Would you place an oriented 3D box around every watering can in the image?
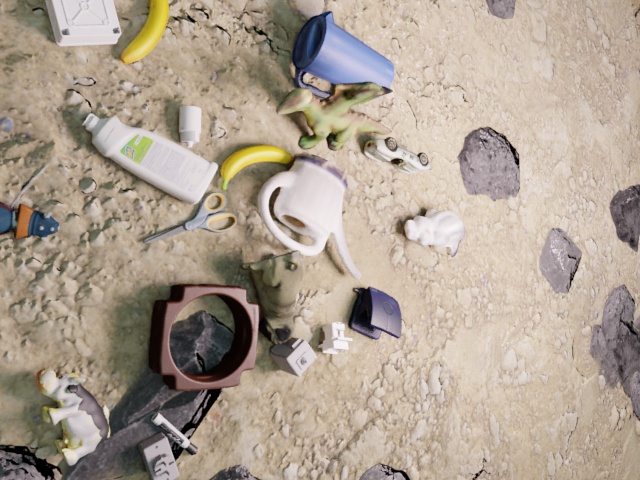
[{"bbox_3d":[0.004,-0.060,1.198,0.343,0.104,0.227,33,69,-35],"label":"watering can"}]

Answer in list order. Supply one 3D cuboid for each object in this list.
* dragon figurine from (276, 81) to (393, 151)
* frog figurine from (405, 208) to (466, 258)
[{"bbox_3d":[0.069,-0.293,1.179,0.412,0.241,0.122,-7,87,-32],"label":"dragon figurine"},{"bbox_3d":[0.307,-0.035,1.393,0.158,0.120,0.141,25,41,-21],"label":"frog figurine"}]
